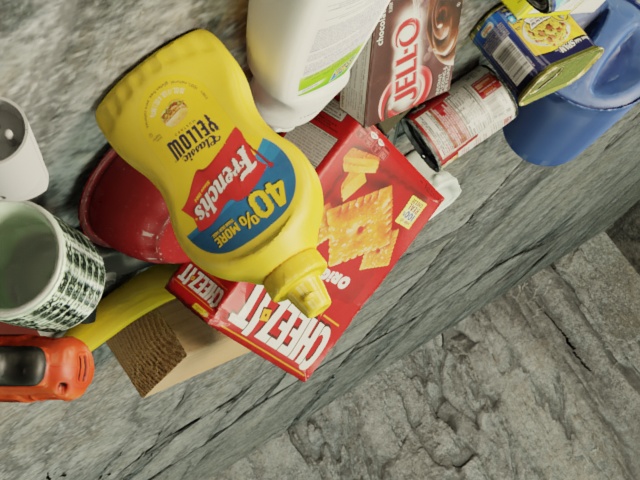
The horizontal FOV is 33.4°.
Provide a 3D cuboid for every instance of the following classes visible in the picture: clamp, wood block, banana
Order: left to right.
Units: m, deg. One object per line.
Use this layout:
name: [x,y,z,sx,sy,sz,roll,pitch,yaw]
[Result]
clamp: [-0.194,0.032,0.887,0.120,0.039,0.171,-45,162,14]
banana: [-0.175,0.060,0.986,0.198,0.037,0.069,-28,-164,32]
wood block: [-0.115,0.078,1.122,0.205,0.090,0.091,-19,159,-51]

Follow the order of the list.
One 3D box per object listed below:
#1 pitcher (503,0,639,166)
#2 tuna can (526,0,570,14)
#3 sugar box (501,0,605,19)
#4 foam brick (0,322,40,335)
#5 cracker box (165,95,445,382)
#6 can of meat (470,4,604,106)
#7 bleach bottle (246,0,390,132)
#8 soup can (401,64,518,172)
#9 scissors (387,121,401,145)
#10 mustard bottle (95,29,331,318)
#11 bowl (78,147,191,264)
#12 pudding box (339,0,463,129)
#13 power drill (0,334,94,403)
pitcher: [0.285,-0.169,1.173,0.243,0.149,0.145,96,11,-77]
tuna can: [0.163,-0.215,0.807,0.034,0.086,0.086,-34,167,2]
sugar box: [0.231,-0.247,0.954,0.093,0.048,0.175,-46,167,34]
foam brick: [-0.274,0.101,0.893,0.078,0.053,0.051,-26,164,-30]
cracker box: [-0.006,0.001,0.920,0.213,0.072,0.164,-53,141,-2]
can of meat: [0.204,-0.185,1.010,0.101,0.084,0.058,-26,164,-35]
bleach bottle: [-0.010,-0.137,0.704,0.102,0.068,0.251,-29,168,-22]
soup can: [0.144,-0.126,1.101,0.102,0.068,0.068,-35,167,-3]
scissors: [0.075,-0.047,1.163,0.096,0.016,0.202,6,128,-33]
mustard bottle: [-0.054,-0.032,0.669,0.096,0.192,0.058,-37,167,4]
bowl: [-0.097,-0.033,0.800,0.162,0.055,0.162,-32,156,-17]
pudding box: [0.061,-0.150,0.801,0.089,0.039,0.113,-28,140,-29]
power drill: [-0.275,0.082,0.721,0.185,0.057,0.187,-5,170,23]
